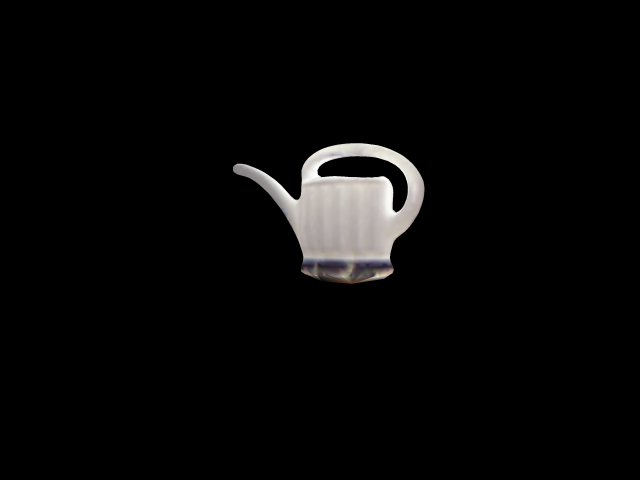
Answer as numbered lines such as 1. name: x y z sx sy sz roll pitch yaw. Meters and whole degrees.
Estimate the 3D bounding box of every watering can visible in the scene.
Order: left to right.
1. watering can: 0.003 -0.043 0.850 0.347 0.225 0.104 0 -2 28
